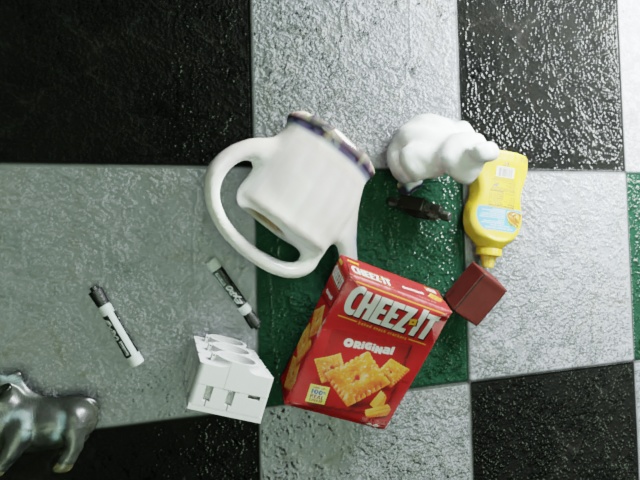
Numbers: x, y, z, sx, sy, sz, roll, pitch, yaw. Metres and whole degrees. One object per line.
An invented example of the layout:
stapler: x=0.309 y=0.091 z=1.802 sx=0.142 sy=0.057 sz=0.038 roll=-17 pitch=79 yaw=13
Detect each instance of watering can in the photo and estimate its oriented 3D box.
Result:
watering can: x=0.002 y=-0.037 z=0.745 sx=0.344 sy=0.104 sz=0.226 roll=36 pitch=81 yaw=-25

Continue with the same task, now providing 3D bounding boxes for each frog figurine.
frog figurine: x=0.178 y=-0.135 z=0.766 sx=0.138 sy=0.159 sz=0.122 roll=-21 pitch=95 yaw=-16
